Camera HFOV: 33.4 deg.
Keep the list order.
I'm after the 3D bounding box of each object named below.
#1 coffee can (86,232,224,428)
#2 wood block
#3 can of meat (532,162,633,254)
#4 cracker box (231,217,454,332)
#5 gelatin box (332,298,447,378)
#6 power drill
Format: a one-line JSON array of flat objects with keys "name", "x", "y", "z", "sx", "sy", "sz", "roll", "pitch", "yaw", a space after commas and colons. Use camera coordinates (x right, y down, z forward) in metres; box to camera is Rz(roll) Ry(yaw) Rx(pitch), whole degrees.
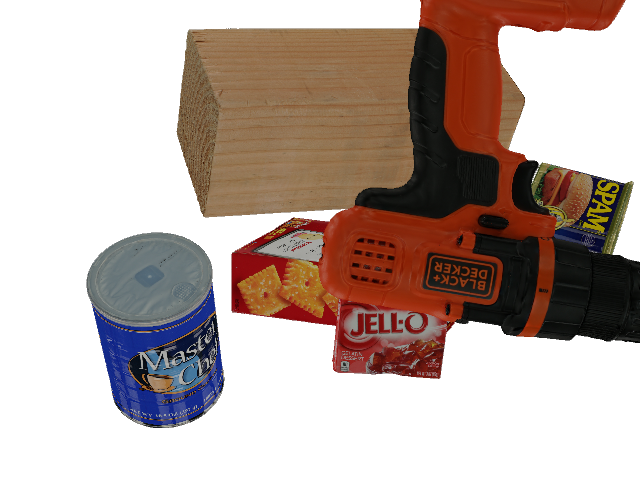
[{"name": "coffee can", "x": -0.138, "y": 0.078, "z": 0.917, "sx": 0.103, "sy": 0.140, "sz": 0.103, "roll": -1, "pitch": 44, "yaw": 0}, {"name": "wood block", "x": 0.017, "y": -0.082, "z": 0.713, "sx": 0.205, "sy": 0.090, "sz": 0.091, "roll": -4, "pitch": 44, "yaw": -19}, {"name": "can of meat", "x": 0.224, "y": -0.018, "z": 0.952, "sx": 0.084, "sy": 0.057, "sz": 0.102, "roll": 16, "pitch": 48, "yaw": 17}, {"name": "cracker box", "x": 0.039, "y": 0.035, "z": 1.071, "sx": 0.214, "sy": 0.072, "sz": 0.164, "roll": 7, "pitch": 15, "yaw": 19}, {"name": "gelatin box", "x": 0.057, "y": 0.072, "z": 0.867, "sx": 0.089, "sy": 0.073, "sz": 0.030, "roll": 4, "pitch": 15, "yaw": -2}, {"name": "power drill", "x": 0.102, "y": -0.046, "z": 0.524, "sx": 0.184, "sy": 0.188, "sz": 0.057, "roll": 9, "pitch": 2, "yaw": -3}]
